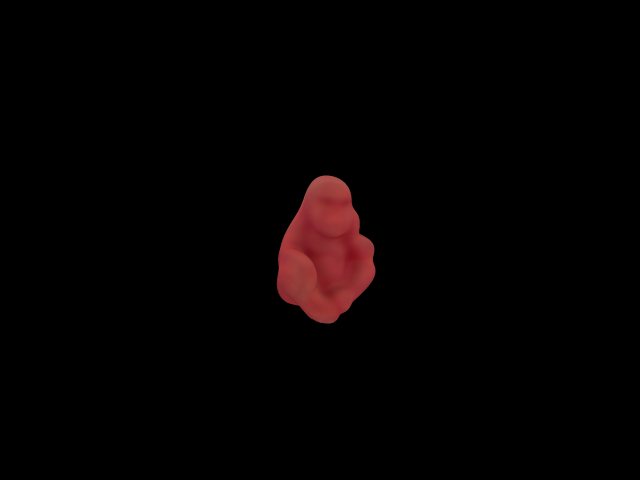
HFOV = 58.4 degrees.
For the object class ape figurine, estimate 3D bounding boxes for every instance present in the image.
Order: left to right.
[{"bbox_3d":[0.004,0.001,0.400,0.078,0.092,0.076,-6,15,-23],"label":"ape figurine"}]
